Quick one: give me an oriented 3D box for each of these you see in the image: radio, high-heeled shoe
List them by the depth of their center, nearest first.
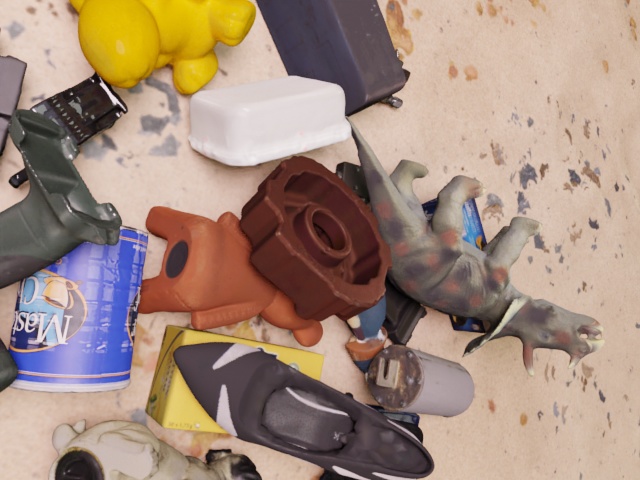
[{"bbox_3d":[-0.012,0.164,0.499,0.248,0.145,0.086,33,70,-30],"label":"high-heeled shoe"},{"bbox_3d":[0.003,-0.257,0.633,0.073,0.131,0.229,-33,104,-30],"label":"radio"}]

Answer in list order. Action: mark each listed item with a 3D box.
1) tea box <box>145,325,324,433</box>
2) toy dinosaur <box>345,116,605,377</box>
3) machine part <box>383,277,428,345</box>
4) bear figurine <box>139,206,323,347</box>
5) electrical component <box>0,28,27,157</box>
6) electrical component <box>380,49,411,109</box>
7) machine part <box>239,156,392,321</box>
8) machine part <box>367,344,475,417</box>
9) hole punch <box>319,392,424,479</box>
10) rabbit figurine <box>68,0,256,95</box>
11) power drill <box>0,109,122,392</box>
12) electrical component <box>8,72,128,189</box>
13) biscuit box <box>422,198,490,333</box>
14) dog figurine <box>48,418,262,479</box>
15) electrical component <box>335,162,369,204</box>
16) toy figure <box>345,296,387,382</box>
[{"bbox_3d":[-0.087,0.154,0.578,0.169,0.068,0.098,16,79,-31],"label":"tea box"},{"bbox_3d":[0.159,0.027,0.679,0.405,0.131,0.192,29,83,-10],"label":"toy dinosaur"},{"bbox_3d":[0.091,0.078,0.721,0.084,0.039,0.138,-47,113,-23],"label":"machine part"},{"bbox_3d":[-0.083,0.042,0.575,0.195,0.132,0.120,22,75,-46],"label":"bear figurine"},{"bbox_3d":[-0.319,-0.127,0.454,0.115,0.058,0.134,14,79,-34],"label":"electrical component"},{"bbox_3d":[0.078,-0.232,0.736,0.102,0.045,0.078,11,109,-30],"label":"electrical component"},{"bbox_3d":[-0.001,-0.002,0.557,0.179,0.056,0.179,31,40,-30],"label":"machine part"},{"bbox_3d":[0.133,0.184,0.686,0.243,0.079,0.079,27,71,-51],"label":"machine part"},{"bbox_3d":[0.066,0.262,0.663,0.092,0.116,0.142,22,78,-75],"label":"hole punch"},{"bbox_3d":[-0.161,-0.210,0.501,0.162,0.122,0.173,51,40,-21],"label":"rabbit figurine"},{"bbox_3d":[-0.270,-0.006,0.396,0.207,0.086,0.232,-35,86,-2],"label":"power drill"},{"bbox_3d":[-0.243,-0.100,0.494,0.119,0.075,0.047,-42,110,-25],"label":"electrical component"},{"bbox_3d":[0.209,0.033,0.787,0.059,0.063,0.202,-22,98,-32],"label":"biscuit box"},{"bbox_3d":[-0.147,0.224,0.516,0.121,0.190,0.172,-32,81,10],"label":"dog figurine"},{"bbox_3d":[0.046,-0.077,0.712,0.063,0.021,0.094,14,79,-32],"label":"electrical component"},{"bbox_3d":[0.059,0.109,0.674,0.064,0.058,0.154,-17,117,-21],"label":"toy figure"}]
